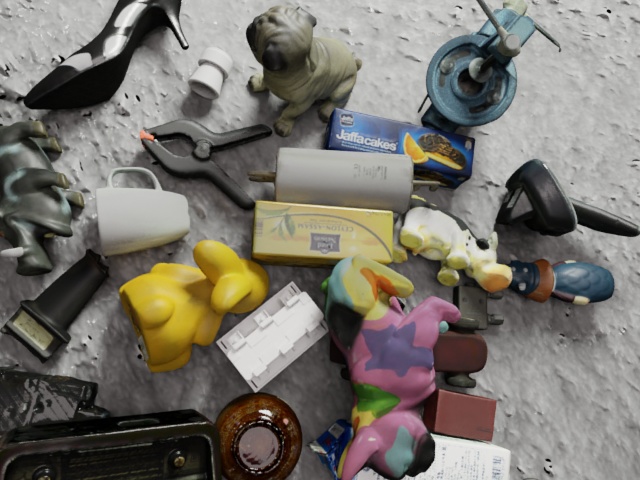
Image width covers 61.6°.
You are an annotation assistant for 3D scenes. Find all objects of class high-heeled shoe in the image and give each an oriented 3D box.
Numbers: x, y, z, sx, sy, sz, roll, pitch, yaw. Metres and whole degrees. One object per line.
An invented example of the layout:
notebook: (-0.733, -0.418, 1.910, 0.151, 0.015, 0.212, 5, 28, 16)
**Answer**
high-heeled shoe: (-0.288, -0.272, 0.702, 0.249, 0.086, 0.145, -29, 81, -17)

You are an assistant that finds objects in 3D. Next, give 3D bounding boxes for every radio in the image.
radio: (-0.221, 0.258, 0.567, 0.229, 0.073, 0.131, 3, 84, -29)

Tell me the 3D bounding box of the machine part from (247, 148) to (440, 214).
machine part: (0.029, -0.075, 0.682, 0.243, 0.079, 0.079, 4, 78, 1)

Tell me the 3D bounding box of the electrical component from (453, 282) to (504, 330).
electrical component: (0.204, 0.090, 0.730, 0.094, 0.021, 0.063, 3, 78, -7)

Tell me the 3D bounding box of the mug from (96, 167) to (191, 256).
mug: (-0.219, -0.036, 0.668, 0.107, 0.081, 0.109, -3, 73, -21)

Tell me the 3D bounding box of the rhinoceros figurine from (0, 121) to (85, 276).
rhinoceros figurine: (-0.353, -0.052, 0.649, 0.112, 0.073, 0.190, -16, 81, -13)

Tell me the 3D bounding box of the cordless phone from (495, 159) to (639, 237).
cordless phone: (0.336, -0.035, 0.703, 0.184, 0.146, 0.088, 20, 95, 9)

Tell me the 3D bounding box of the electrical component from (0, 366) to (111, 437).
electrical component: (-0.313, 0.211, 0.610, 0.134, 0.058, 0.115, 12, 79, -6)

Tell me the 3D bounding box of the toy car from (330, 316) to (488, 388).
toy car: (0.113, 0.139, 0.689, 0.202, 0.053, 0.089, 3, 88, -2)

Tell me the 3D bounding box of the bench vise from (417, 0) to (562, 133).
bench vise: (0.223, -0.237, 0.699, 0.223, 0.240, 0.129, -44, 91, 2)

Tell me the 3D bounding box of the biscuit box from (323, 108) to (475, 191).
biscuit box: (0.107, -0.124, 0.739, 0.203, 0.059, 0.063, 11, 77, -6)

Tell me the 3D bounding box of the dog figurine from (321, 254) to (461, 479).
dog figurine: (0.054, 0.148, 0.587, 0.192, 0.108, 0.219, 29, 71, 6)

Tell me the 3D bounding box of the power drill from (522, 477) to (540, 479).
power drill: (0.144, 0.360, 0.604, 0.207, 0.086, 0.231, -3, 111, -5)

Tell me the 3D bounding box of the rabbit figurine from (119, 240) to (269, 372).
rabbit figurine: (-0.137, 0.061, 0.633, 0.173, 0.162, 0.122, -15, 69, -29)

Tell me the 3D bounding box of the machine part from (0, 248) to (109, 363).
machine part: (-0.311, 0.074, 0.649, 0.084, 0.039, 0.139, 34, 78, 8)

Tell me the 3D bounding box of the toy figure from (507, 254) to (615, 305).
toy figure: (0.320, 0.057, 0.736, 0.155, 0.064, 0.057, 4, 115, -3)

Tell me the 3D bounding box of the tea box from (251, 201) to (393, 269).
tea box: (-0.001, -0.002, 0.680, 0.170, 0.098, 0.068, 5, 79, -9)

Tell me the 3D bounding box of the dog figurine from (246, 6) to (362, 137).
dog figurine: (-0.007, -0.233, 0.678, 0.172, 0.190, 0.121, -40, 87, -15)

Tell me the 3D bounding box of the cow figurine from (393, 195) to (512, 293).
cow figurine: (0.178, 0.006, 0.720, 0.167, 0.068, 0.098, 24, 52, -4)
